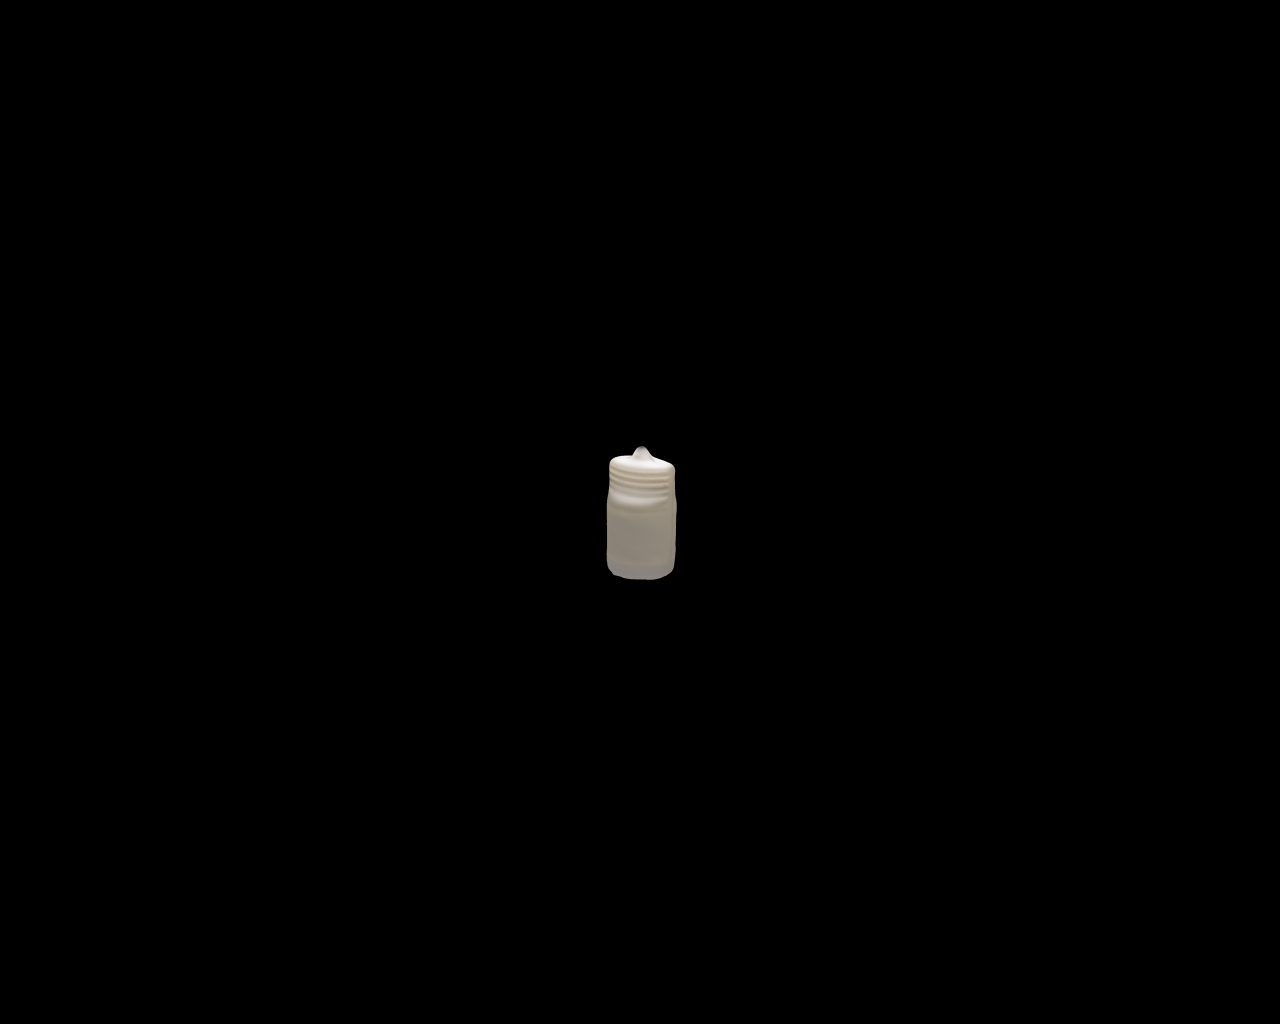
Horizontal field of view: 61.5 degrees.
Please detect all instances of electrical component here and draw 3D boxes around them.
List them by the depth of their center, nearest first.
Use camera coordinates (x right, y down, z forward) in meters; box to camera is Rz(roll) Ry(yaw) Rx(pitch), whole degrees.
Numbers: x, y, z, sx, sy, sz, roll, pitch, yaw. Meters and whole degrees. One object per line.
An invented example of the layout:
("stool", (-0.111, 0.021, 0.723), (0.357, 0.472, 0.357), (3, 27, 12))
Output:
("electrical component", (0.001, -0.003, 0.650), (0.043, 0.080, 0.043), (0, 20, 0))
